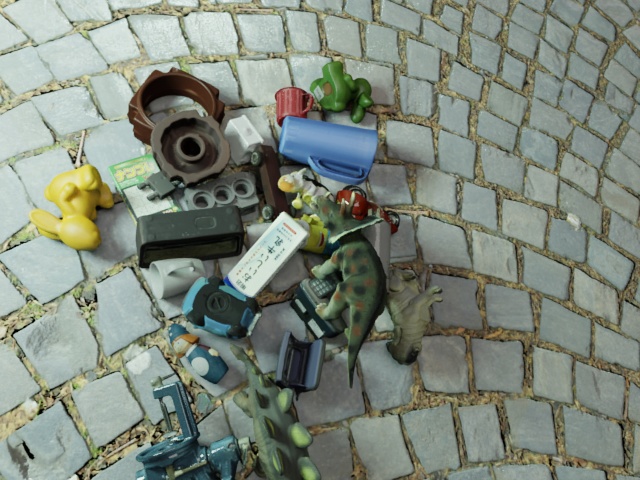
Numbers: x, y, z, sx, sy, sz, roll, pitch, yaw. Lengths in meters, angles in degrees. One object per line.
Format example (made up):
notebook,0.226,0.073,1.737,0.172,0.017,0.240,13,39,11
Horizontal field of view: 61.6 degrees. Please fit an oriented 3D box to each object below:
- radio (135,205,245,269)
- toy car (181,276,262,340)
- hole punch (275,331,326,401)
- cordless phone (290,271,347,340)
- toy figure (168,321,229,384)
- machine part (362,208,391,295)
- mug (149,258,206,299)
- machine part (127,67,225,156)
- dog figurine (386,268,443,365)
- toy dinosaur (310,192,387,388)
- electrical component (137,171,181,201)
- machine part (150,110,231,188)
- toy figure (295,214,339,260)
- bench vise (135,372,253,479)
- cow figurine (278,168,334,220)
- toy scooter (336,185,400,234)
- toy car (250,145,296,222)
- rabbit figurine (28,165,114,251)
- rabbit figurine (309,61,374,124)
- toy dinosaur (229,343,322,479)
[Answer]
radio,-0.282,-0.007,1.174,0.230,0.131,0.073,-9,67,-21
toy car,-0.204,0.153,1.138,0.162,0.103,0.109,22,66,4
hole punch,-0.054,0.257,1.128,0.092,0.116,0.142,15,64,-17
cordless phone,0.038,0.133,1.239,0.184,0.088,0.146,-30,77,-33
toy figure,-0.257,0.230,1.110,0.154,0.058,0.064,41,79,2
machine part,0.126,0.042,1.252,0.079,0.079,0.243,7,75,-14
mug,-0.299,0.070,1.152,0.107,0.109,0.081,-12,65,-36
machine part,-0.352,-0.314,1.324,0.201,0.087,0.201,27,60,-5
dog figurine,0.183,0.177,1.261,0.173,0.121,0.190,24,75,32
toy dinosaur,0.081,0.084,1.129,0.131,0.192,0.405,4,56,-31
electrical component,-0.372,-0.129,1.251,0.094,0.021,0.063,-36,80,-30
machine part,-0.296,-0.207,1.227,0.179,0.056,0.179,4,78,-19
toy figure,-0.003,0.000,1.288,0.180,0.089,0.082,11,67,-21
bench vise,-0.249,0.363,0.999,0.224,0.129,0.240,-20,84,5
cow figurine,-0.029,-0.122,1.309,0.167,0.068,0.098,42,45,-35
toy scooter,0.108,-0.047,1.349,0.184,0.075,0.135,31,62,-7
toy car,-0.117,-0.132,1.305,0.089,0.053,0.202,-7,79,-45
rabbit figurine,-0.519,-0.055,1.131,0.162,0.122,0.173,-13,71,-17
rabbit figurine,0.087,-0.412,1.491,0.170,0.121,0.159,-16,64,-38
toy dinosaur,-0.070,0.401,1.012,0.105,0.198,0.471,-22,72,-22
